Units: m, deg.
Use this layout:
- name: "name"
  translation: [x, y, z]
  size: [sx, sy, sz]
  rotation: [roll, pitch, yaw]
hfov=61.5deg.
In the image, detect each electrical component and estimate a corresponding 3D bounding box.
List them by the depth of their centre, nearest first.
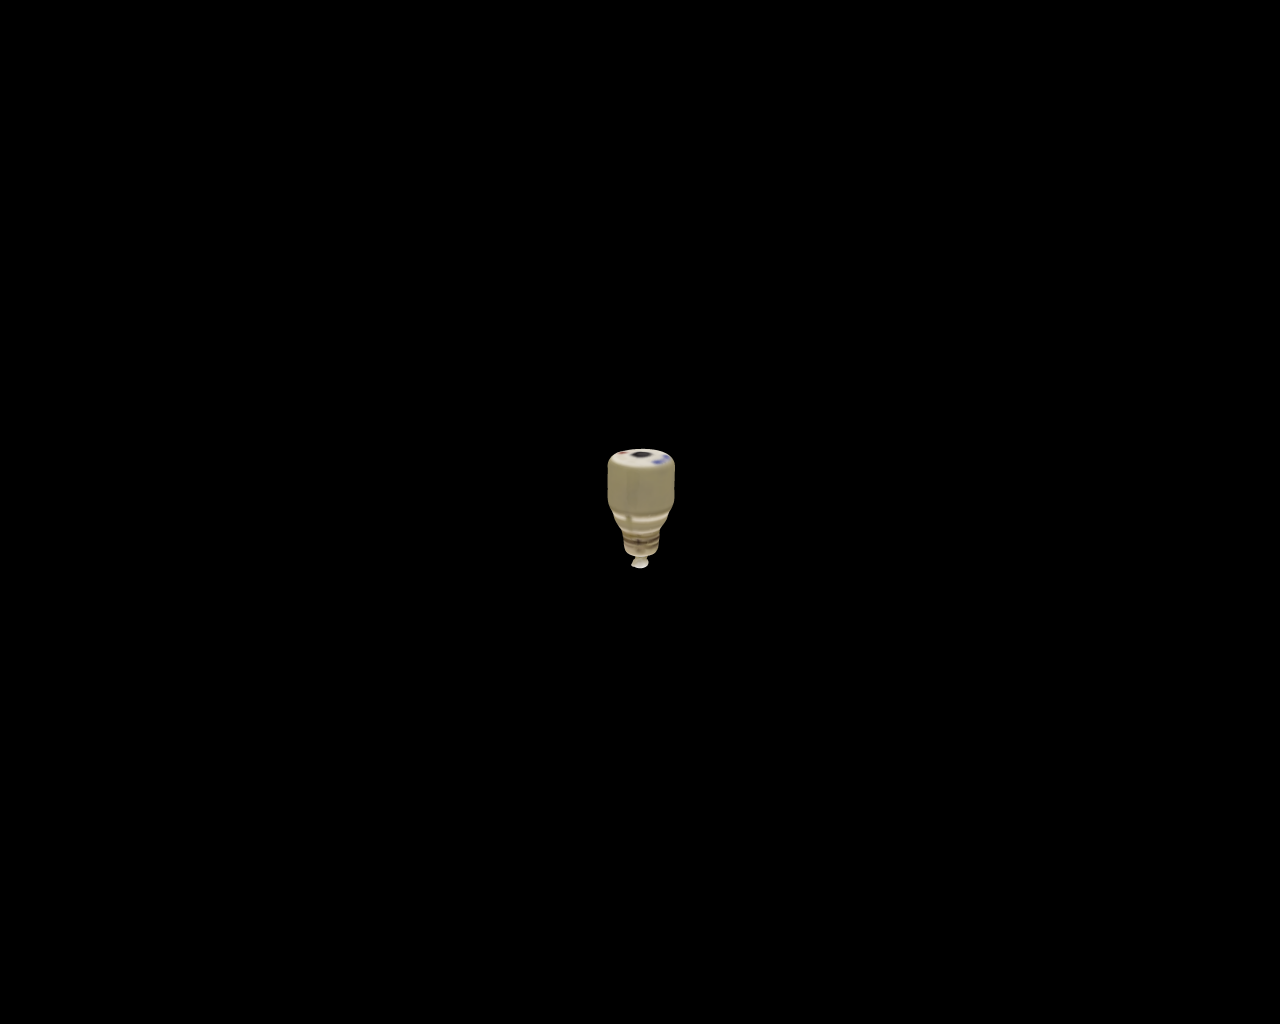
- name: "electrical component"
  translation: [0.001, -0.003, 0.650]
  size: [0.040, 0.078, 0.040]
  rotation: [0, 20, 0]
